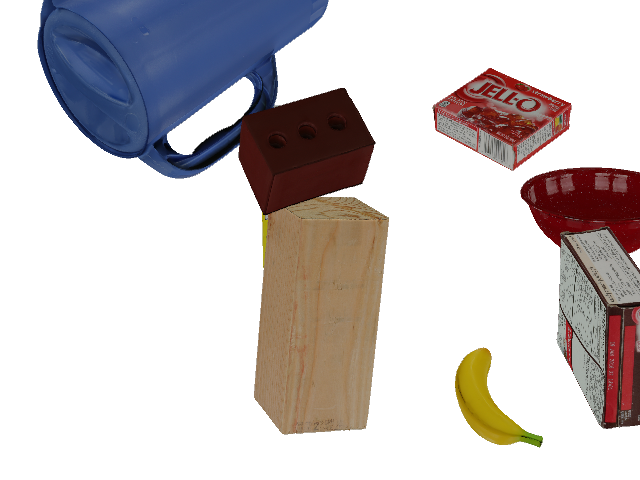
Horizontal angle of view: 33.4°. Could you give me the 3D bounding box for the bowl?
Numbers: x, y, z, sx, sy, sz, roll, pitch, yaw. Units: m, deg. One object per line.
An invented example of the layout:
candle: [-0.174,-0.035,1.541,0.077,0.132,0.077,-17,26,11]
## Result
bowl: [0.289,-0.026,1.107,0.162,0.055,0.162,-2,23,1]

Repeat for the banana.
banana: [0.189,0.181,1.230,0.069,0.037,0.198,10,24,-15]

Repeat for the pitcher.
pitcher: [-0.101,-0.173,0.905,0.145,0.149,0.242,28,51,32]

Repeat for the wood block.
wood block: [-0.001,0.068,1.011,0.090,0.206,0.091,0,15,-21]

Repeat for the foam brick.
foam brick: [-0.011,-0.061,0.731,0.078,0.053,0.051,-19,-24,-17]

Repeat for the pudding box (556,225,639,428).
pudding box: [0.186,0.054,0.694,0.039,0.090,0.113,-5,25,-3]

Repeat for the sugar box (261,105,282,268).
sugar box: [-0.046,-0.064,1.263,0.048,0.176,0.093,0,23,5]

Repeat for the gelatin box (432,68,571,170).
gelatin box: [0.150,-0.103,0.885,0.073,0.030,0.089,-35,49,-26]
